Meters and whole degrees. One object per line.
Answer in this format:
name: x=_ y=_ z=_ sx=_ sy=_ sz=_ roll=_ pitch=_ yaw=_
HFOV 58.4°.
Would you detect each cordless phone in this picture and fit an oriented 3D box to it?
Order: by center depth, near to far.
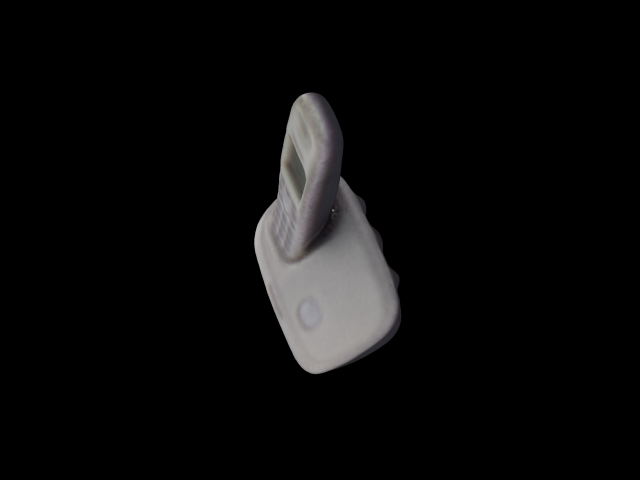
cordless phone: x=0.004 y=0.001 z=0.400 sx=0.094 sy=0.185 sz=0.147 roll=-22 pitch=65 yaw=-10
